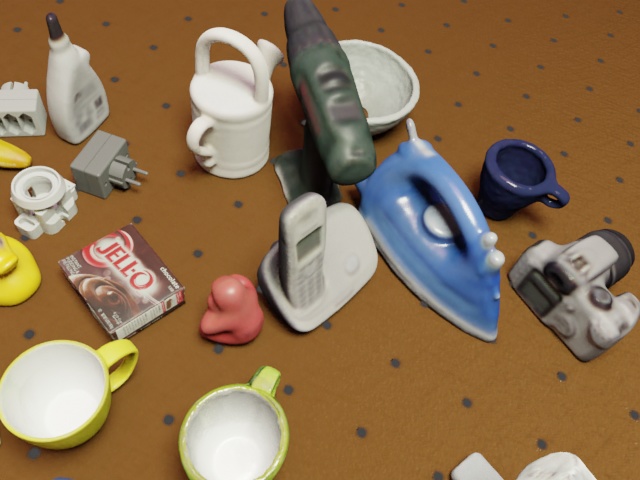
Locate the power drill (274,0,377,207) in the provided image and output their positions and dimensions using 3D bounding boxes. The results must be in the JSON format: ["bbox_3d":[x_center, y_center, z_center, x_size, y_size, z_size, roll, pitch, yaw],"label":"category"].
[{"bbox_3d":[-0.005,-0.138,0.684,0.076,0.208,0.229,-13,60,-17],"label":"power drill"}]

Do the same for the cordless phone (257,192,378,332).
[{"bbox_3d":[0.006,0.002,0.609,0.094,0.185,0.148,40,60,16],"label":"cordless phone"}]

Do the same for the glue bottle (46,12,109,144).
[{"bbox_3d":[-0.303,-0.199,0.695,0.037,0.173,0.078,26,57,8],"label":"glue bottle"}]

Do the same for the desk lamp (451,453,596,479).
[{"bbox_3d":[0.192,0.261,0.454,0.118,0.213,0.203,-31,67,-26],"label":"desk lamp"}]

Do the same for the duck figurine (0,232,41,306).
[{"bbox_3d":[-0.352,0.015,0.599,0.104,0.086,0.078,29,57,10],"label":"duck figurine"}]

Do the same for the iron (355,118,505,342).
[{"bbox_3d":[0.149,-0.016,0.671,0.119,0.141,0.258,-23,64,-22],"label":"iron"}]

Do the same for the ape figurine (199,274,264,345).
[{"bbox_3d":[-0.095,0.068,0.605,0.076,0.092,0.078,42,61,18],"label":"ape figurine"}]

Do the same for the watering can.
[{"bbox_3d":[-0.106,-0.179,0.702,0.101,0.194,0.173,10,56,-2],"label":"watering can"}]

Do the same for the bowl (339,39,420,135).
[{"bbox_3d":[0.053,-0.204,0.817,0.167,0.075,0.167,5,57,-7],"label":"bowl"}]

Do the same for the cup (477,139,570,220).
[{"bbox_3d":[0.257,-0.063,0.748,0.117,0.095,0.092,36,59,14],"label":"cup"}]

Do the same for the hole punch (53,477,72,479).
[{"bbox_3d":[-0.185,0.259,0.466,0.108,0.091,0.101,18,56,2],"label":"hole punch"}]

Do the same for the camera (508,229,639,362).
[{"bbox_3d":[0.328,0.046,0.686,0.137,0.101,0.143,-26,65,-24],"label":"camera"}]
